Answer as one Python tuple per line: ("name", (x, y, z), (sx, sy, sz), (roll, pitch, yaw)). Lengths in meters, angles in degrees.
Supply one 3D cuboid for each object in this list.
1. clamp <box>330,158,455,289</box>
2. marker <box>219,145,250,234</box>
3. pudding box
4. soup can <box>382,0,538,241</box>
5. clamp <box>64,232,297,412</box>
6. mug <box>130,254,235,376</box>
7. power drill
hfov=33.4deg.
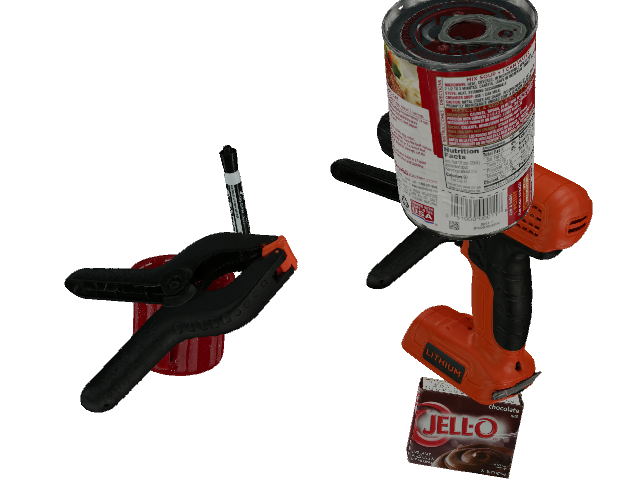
("clamp", (0.121, -0.022, 1.056), (0.210, 0.164, 0.036), (-2, -40, -6))
("marker", (-0.093, -0.048, 1.173), (0.020, 0.121, 0.020), (-6, 29, 3))
("pudding box", (0.155, 0.201, 1.151), (0.113, 0.090, 0.039), (8, 21, 1))
("soup can", (0.067, -0.058, 0.498), (0.068, 0.102, 0.068), (-6, 42, 5))
("clamp", (-0.098, 0.049, 0.729), (0.171, 0.120, 0.039), (-18, -35, 11))
("mug", (-0.125, 0.071, 0.935), (0.093, 0.081, 0.117), (6, 21, 1))
("power drill", (0.103, 0.010, 0.770), (0.057, 0.188, 0.185), (-21, 38, -32))
